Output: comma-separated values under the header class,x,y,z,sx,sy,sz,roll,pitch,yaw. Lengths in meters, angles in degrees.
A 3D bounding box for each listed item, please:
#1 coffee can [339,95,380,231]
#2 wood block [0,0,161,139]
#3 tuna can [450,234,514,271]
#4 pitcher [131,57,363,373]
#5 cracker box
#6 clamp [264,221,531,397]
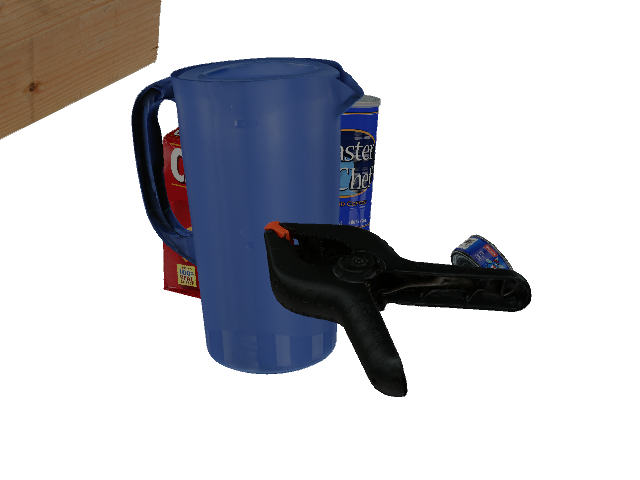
class,x,y,z,sx,sy,sz,roll,pitch,yaw
coffee can,0.006,-0.080,1.102,0.103,0.140,0.103,4,12,-1
wood block,-0.239,-0.173,0.917,0.090,0.091,0.205,30,43,21
tuna can,0.196,0.037,1.284,0.033,0.086,0.086,-36,10,-15
pitcher,-0.055,-0.023,0.853,0.144,0.243,0.149,-11,19,-29
cracker box,-0.110,-0.024,1.315,0.164,0.214,0.072,14,29,18
clamp,0.022,0.033,0.624,0.172,0.039,0.120,16,31,35
